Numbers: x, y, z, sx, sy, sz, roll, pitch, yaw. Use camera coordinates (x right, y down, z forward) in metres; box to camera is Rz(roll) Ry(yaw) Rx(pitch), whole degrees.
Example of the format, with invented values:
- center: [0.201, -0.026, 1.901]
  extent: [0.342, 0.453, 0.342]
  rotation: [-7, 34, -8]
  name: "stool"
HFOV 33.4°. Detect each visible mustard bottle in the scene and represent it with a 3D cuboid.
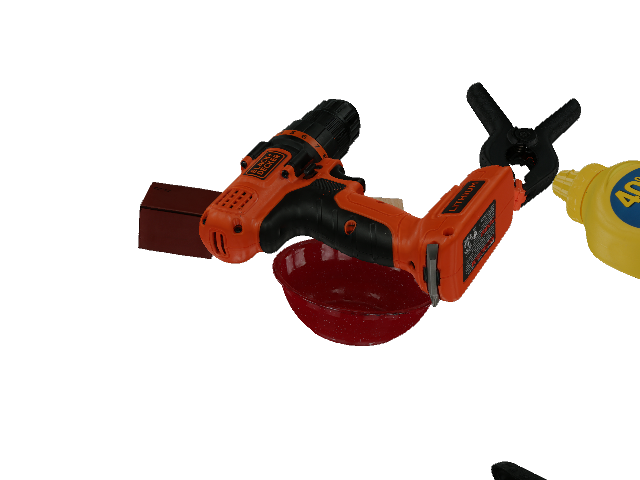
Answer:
- center: [0.224, -0.006, 0.659]
  extent: [0.096, 0.058, 0.192]
  rotation: [-29, 38, -30]
  name: "mustard bottle"

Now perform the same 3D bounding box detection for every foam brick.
- center: [-0.140, -0.021, 1.079]
  extent: [0.078, 0.051, 0.053]
  rotation: [9, 32, 3]
  name: "foam brick"

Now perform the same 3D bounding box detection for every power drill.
- center: [0.035, -0.033, 0.743]
  extent: [0.188, 0.057, 0.184]
  rotation: [13, 43, 28]
  name: "power drill"

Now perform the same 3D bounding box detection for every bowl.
- center: [0.033, 0.054, 1.004]
  extent: [0.162, 0.055, 0.162]
  rotation: [5, 23, -2]
  name: "bowl"

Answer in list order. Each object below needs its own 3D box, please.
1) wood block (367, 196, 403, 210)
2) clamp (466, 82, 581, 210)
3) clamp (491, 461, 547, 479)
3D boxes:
- center: [0.076, 0.017, 1.548]
  extent: [0.091, 0.090, 0.206]
  rotation: [4, 25, -1]
  name: "wood block"
- center: [0.195, -0.102, 1.092]
  extent: [0.120, 0.039, 0.171]
  rotation: [12, 45, 14]
  name: "clamp"
- center: [0.218, 0.241, 0.832]
  extent: [0.210, 0.036, 0.164]
  rotation: [0, 33, 26]
  name: "clamp"
